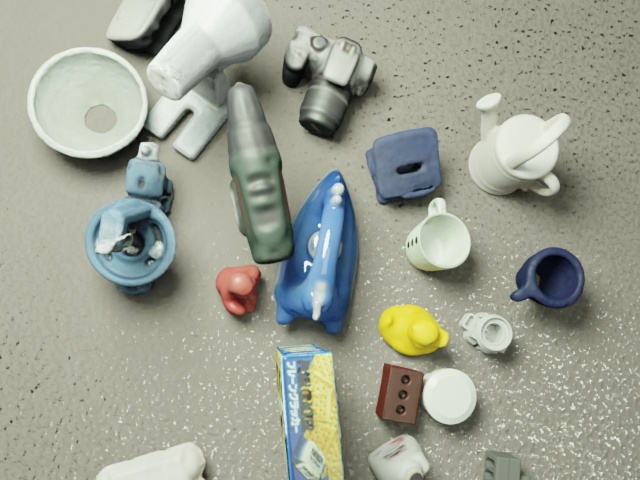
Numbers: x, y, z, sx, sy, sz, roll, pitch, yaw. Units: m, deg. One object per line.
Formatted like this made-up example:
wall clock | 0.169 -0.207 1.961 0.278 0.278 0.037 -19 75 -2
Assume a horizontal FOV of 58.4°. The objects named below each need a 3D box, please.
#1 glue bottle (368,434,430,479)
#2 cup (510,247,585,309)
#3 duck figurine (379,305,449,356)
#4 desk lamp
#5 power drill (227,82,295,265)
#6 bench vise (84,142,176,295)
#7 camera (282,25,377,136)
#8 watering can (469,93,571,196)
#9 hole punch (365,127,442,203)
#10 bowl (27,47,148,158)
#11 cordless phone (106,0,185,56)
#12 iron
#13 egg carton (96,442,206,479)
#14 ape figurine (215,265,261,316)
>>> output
glue bottle | 0.117 0.313 0.787 0.078 0.173 0.037 -32 87 -10
cup | 0.333 0.067 0.886 0.118 0.095 0.092 -26 86 -9
duck figurine | 0.143 0.135 0.858 0.104 0.086 0.077 20 80 -4
desk lamp | -0.165 -0.241 0.807 0.118 0.213 0.203 34 80 -1
power drill | -0.088 -0.076 0.797 0.075 0.208 0.230 -13 84 -8
bench vise | -0.262 -0.034 0.765 0.121 0.219 0.207 -9 83 -8
camera | 0.003 -0.242 0.885 0.143 0.100 0.137 21 80 -3
watering can | 0.298 -0.140 0.859 0.173 0.194 0.101 28 80 -2
hole punch | 0.135 -0.114 0.888 0.109 0.091 0.101 -14 84 -8
bowl | -0.336 -0.194 0.851 0.167 0.074 0.167 1 82 -7
cordless phone | -0.260 -0.366 0.827 0.094 0.185 0.148 23 80 -3
iron | 0.008 0.003 0.832 0.118 0.141 0.258 10 81 -5
egg carton | -0.227 0.349 0.794 0.150 0.069 0.107 -15 84 -9
ape figurine | -0.116 0.068 0.833 0.076 0.092 0.078 43 80 0
